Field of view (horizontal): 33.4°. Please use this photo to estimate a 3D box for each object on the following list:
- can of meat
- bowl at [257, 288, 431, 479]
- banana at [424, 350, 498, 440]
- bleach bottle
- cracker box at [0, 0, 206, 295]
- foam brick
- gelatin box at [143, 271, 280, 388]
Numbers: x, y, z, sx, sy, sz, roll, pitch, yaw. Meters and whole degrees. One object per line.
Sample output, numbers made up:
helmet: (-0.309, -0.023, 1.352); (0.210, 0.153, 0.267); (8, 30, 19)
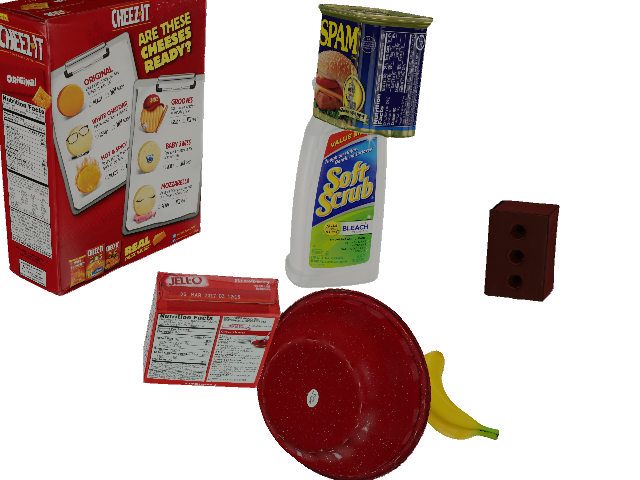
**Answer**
can of meat: (0.034, -0.124, 0.772); (0.057, 0.084, 0.102); (-1, 16, -23)
bowl: (0.005, 0.122, 0.863); (0.162, 0.162, 0.055); (0, 3, 30)
banana: (0.143, 0.186, 1.273); (0.069, 0.037, 0.198); (10, 21, -19)
bleach bottle: (0.016, -0.077, 1.087); (0.102, 0.251, 0.068); (-3, 26, -9)
cracker box: (-0.168, -0.086, 0.834); (0.072, 0.214, 0.163); (20, 29, 31)
foam brick: (0.174, 0.008, 0.921); (0.053, 0.078, 0.051); (6, 15, 21)
gelatin box: (-0.068, 0.055, 0.650); (0.073, 0.030, 0.089); (4, -38, -12)
